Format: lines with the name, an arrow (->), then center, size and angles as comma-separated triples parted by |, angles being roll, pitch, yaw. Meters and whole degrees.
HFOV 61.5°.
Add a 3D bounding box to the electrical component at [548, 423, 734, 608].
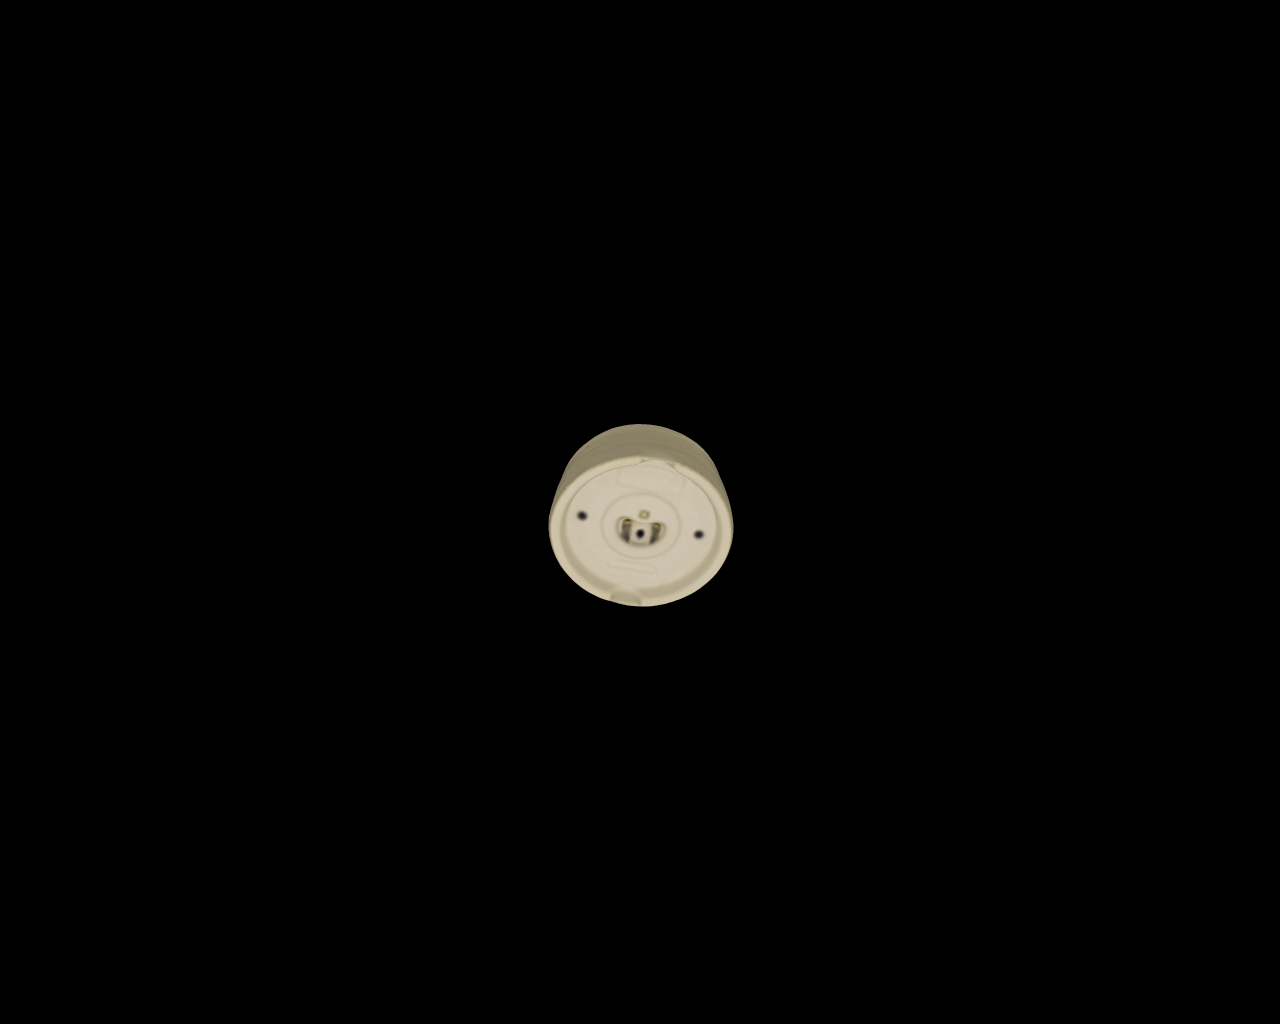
electrical component -> 0.001, -0.003, 0.650 | 0.108, 0.108, 0.060 | 0, 33, 0
